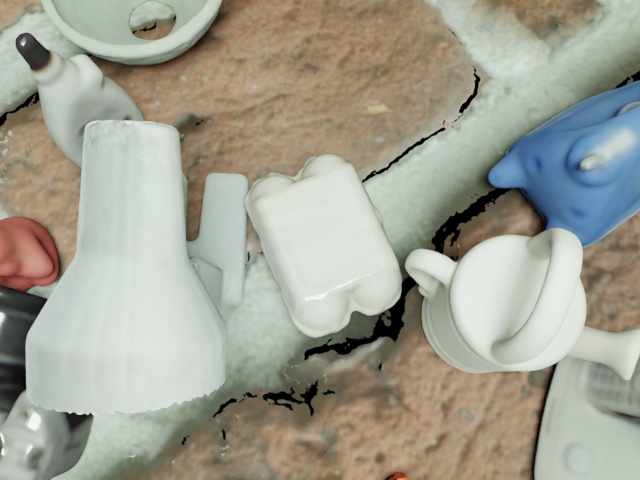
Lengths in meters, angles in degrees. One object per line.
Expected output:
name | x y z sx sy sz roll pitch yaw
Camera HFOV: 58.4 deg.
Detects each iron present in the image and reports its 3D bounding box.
iron | 0.282 -0.099 0.493 0.258 0.141 0.118 -34 80 -9

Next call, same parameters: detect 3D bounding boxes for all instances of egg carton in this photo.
egg carton | 0.005 0.002 0.497 0.107 0.069 0.150 -23 79 -7

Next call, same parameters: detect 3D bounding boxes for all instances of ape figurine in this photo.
ape figurine | -0.262 0.013 0.474 0.078 0.092 0.076 18 77 3

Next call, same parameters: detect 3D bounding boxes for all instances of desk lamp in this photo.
desk lamp | -0.119 0.016 0.416 0.118 0.213 0.203 1 77 -1

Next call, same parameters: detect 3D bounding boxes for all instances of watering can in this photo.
watering can | 0.151 0.048 0.427 0.173 0.194 0.101 4 77 -1

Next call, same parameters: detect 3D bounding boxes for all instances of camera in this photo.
camera | -0.254 0.107 0.448 0.143 0.101 0.137 15 77 2

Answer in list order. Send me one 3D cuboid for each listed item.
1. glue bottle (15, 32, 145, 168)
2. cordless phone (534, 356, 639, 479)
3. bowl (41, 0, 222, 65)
glue bottle | -0.198 -0.115 0.464 0.078 0.173 0.037 -43 81 -10
cordless phone | 0.238 0.144 0.413 0.094 0.185 0.148 16 77 2
bowl | -0.169 -0.230 0.542 0.167 0.075 0.167 0 77 -2
